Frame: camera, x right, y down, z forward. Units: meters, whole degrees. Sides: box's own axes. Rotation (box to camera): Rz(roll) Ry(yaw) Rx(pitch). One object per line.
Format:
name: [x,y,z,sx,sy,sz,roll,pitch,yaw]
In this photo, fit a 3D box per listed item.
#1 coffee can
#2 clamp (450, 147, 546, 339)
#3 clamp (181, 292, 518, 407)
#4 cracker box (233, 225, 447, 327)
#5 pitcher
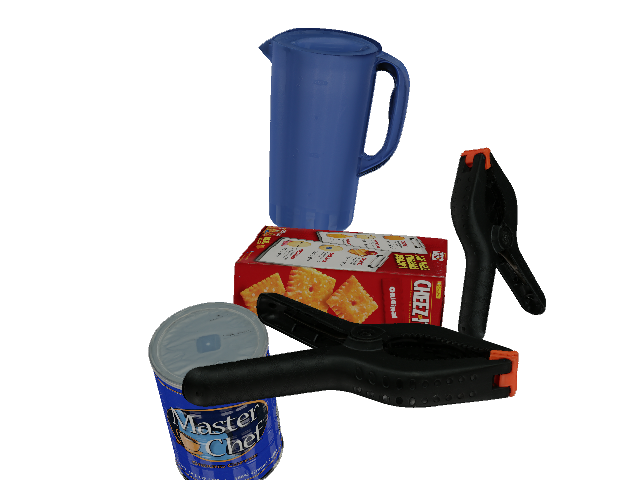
coffee can: [-0.090,0.140,0.949,0.103,0.140,0.103,-4,39,3]
clamp: [0.147,0.007,0.950,0.039,0.171,0.120,-11,13,39]
clamp: [0.027,0.075,0.725,0.210,0.036,0.164,2,18,8]
cracker box: [0.027,0.041,1.145,0.214,0.072,0.164,5,15,7]
pitcher: [0.008,-0.131,1.312,0.144,0.243,0.149,-9,28,-29]
